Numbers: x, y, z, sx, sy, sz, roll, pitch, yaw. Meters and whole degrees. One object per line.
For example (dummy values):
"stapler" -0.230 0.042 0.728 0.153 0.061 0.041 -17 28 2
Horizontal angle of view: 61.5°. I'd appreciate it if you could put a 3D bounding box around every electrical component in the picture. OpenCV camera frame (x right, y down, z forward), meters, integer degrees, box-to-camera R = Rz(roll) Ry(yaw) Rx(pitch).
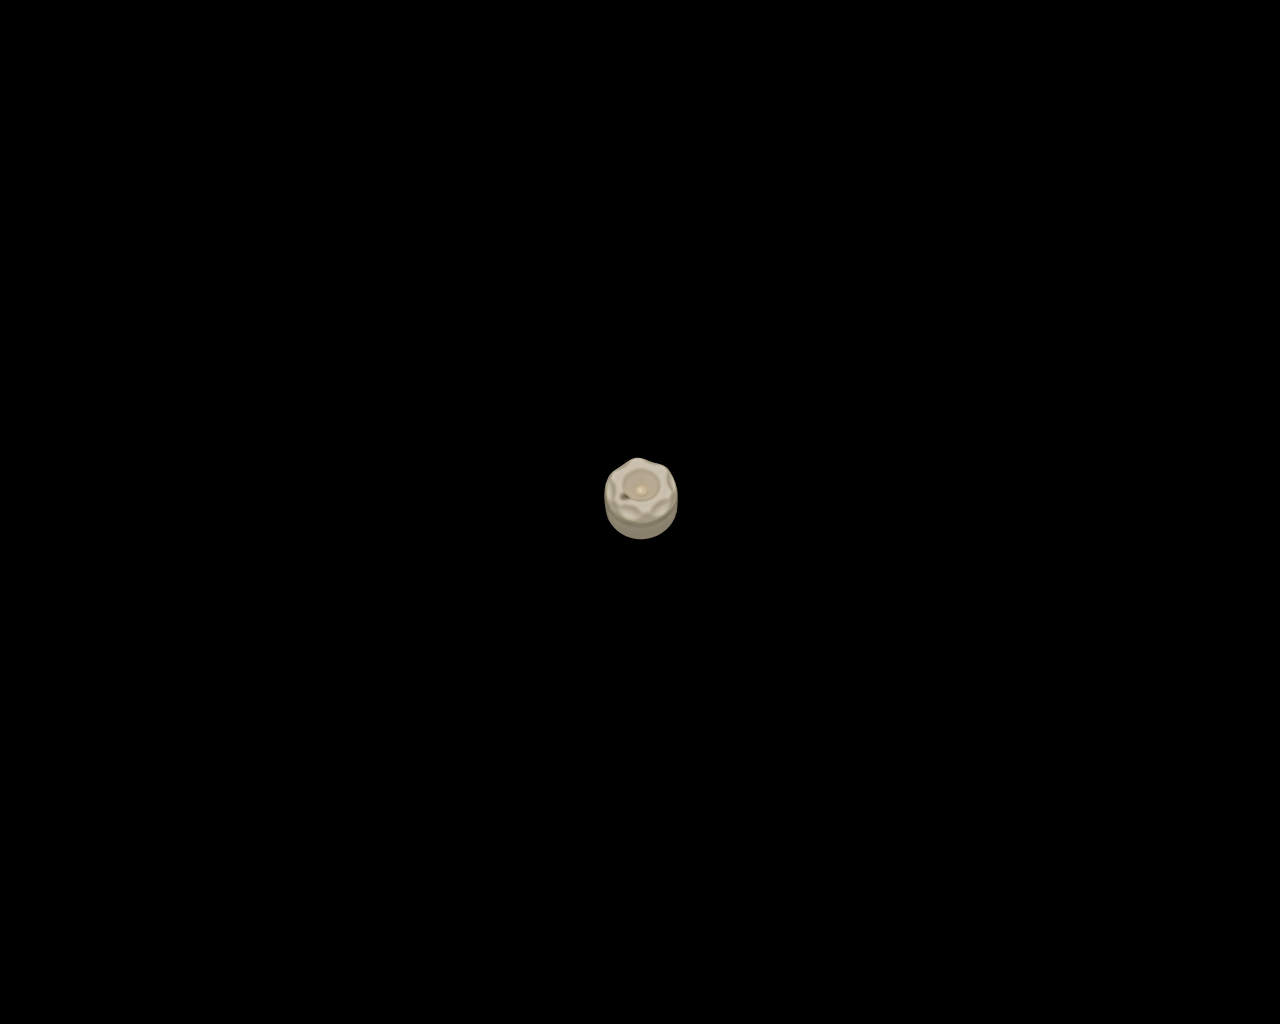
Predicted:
"electrical component" 0.001 -0.003 0.650 0.043 0.043 0.062 0 -27 0
